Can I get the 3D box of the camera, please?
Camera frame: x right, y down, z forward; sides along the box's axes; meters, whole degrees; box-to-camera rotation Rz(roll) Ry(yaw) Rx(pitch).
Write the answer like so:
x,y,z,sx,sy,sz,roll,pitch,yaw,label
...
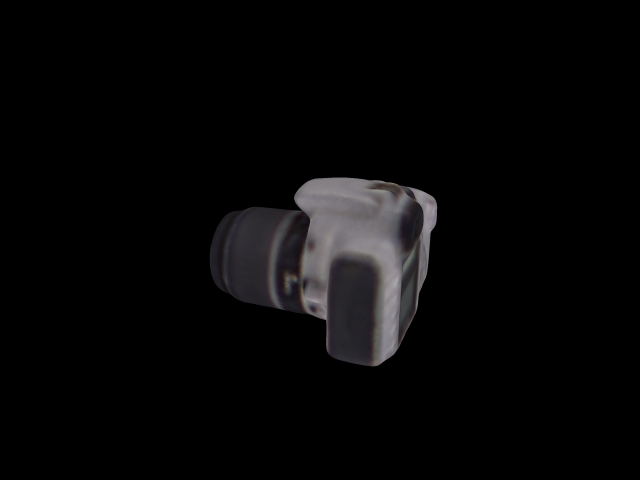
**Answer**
x,y,z,sx,sy,sz,roll,pitch,yaw,label
0.004,0.001,0.400,0.136,0.101,0.143,8,24,19,camera
